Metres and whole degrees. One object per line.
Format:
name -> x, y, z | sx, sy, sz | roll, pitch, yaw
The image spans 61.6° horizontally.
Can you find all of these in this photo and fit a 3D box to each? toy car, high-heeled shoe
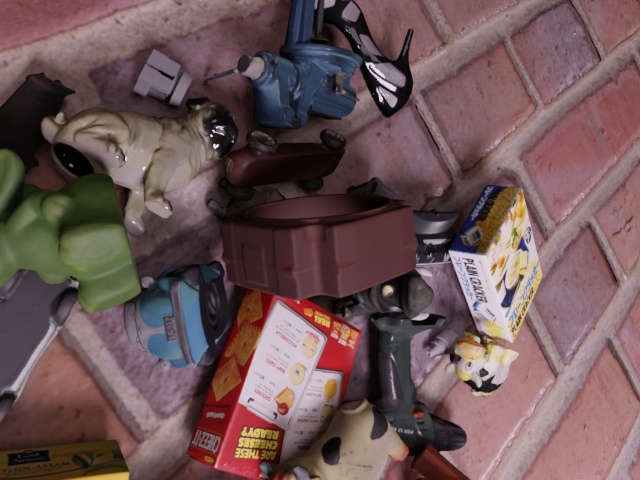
toy car -> -0.043, -0.105, 0.713 | 0.053, 0.089, 0.202 | 44, 36, 25
toy car -> -0.313, 0.104, 0.533 | 0.073, 0.056, 0.202 | 31, 64, -17
toy car -> -0.163, 0.078, 0.599 | 0.103, 0.162, 0.109 | -7, 98, 3
high-heeled shoe -> 0.040, -0.296, 0.849 | 0.249, 0.086, 0.145 | 17, 102, -11

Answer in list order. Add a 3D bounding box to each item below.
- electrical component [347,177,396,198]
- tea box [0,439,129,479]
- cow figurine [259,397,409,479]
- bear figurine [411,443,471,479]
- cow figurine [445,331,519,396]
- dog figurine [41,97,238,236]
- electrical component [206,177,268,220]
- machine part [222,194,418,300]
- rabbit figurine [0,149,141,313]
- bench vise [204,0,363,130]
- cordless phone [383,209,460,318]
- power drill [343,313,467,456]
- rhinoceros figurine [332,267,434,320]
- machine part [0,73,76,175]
electrical component -> 0.055, -0.028, 0.787 | 0.047, 0.075, 0.119 | 39, 65, -22
tea box -> -0.276, 0.254, 0.503 | 0.169, 0.068, 0.098 | 4, 100, -31
cow figurine -> 0.014, 0.259, 0.608 | 0.195, 0.086, 0.127 | -41, 109, -43
bear figurine -> 0.136, 0.396, 0.712 | 0.132, 0.195, 0.120 | 35, 19, 8
cow figurine -> 0.245, 0.198, 0.846 | 0.167, 0.068, 0.098 | 20, 92, -49
dog figurine -> -0.199, -0.126, 0.631 | 0.172, 0.121, 0.190 | 50, 48, -30
electrical component -> -0.102, -0.040, 0.716 | 0.094, 0.021, 0.063 | 35, 64, -24
machine part -> -0.001, -0.002, 0.652 | 0.201, 0.201, 0.087 | -14, 105, -41
rabbit figurine -> -0.271, -0.008, 0.497 | 0.170, 0.121, 0.159 | -16, 66, -19
bench vise -> -0.024, -0.269, 0.742 | 0.223, 0.129, 0.240 | 3, 96, -40
cordless phone -> 0.150, 0.043, 0.843 | 0.146, 0.089, 0.184 | -1, 93, -34
power drill -> 0.130, 0.207, 0.779 | 0.232, 0.086, 0.207 | 7, 93, -28
rhinoceros figurine -> 0.082, 0.071, 0.719 | 0.112, 0.190, 0.073 | 7, 84, -16
machine part -> -0.326, -0.123, 0.579 | 0.084, 0.039, 0.139 | 34, 66, -17
